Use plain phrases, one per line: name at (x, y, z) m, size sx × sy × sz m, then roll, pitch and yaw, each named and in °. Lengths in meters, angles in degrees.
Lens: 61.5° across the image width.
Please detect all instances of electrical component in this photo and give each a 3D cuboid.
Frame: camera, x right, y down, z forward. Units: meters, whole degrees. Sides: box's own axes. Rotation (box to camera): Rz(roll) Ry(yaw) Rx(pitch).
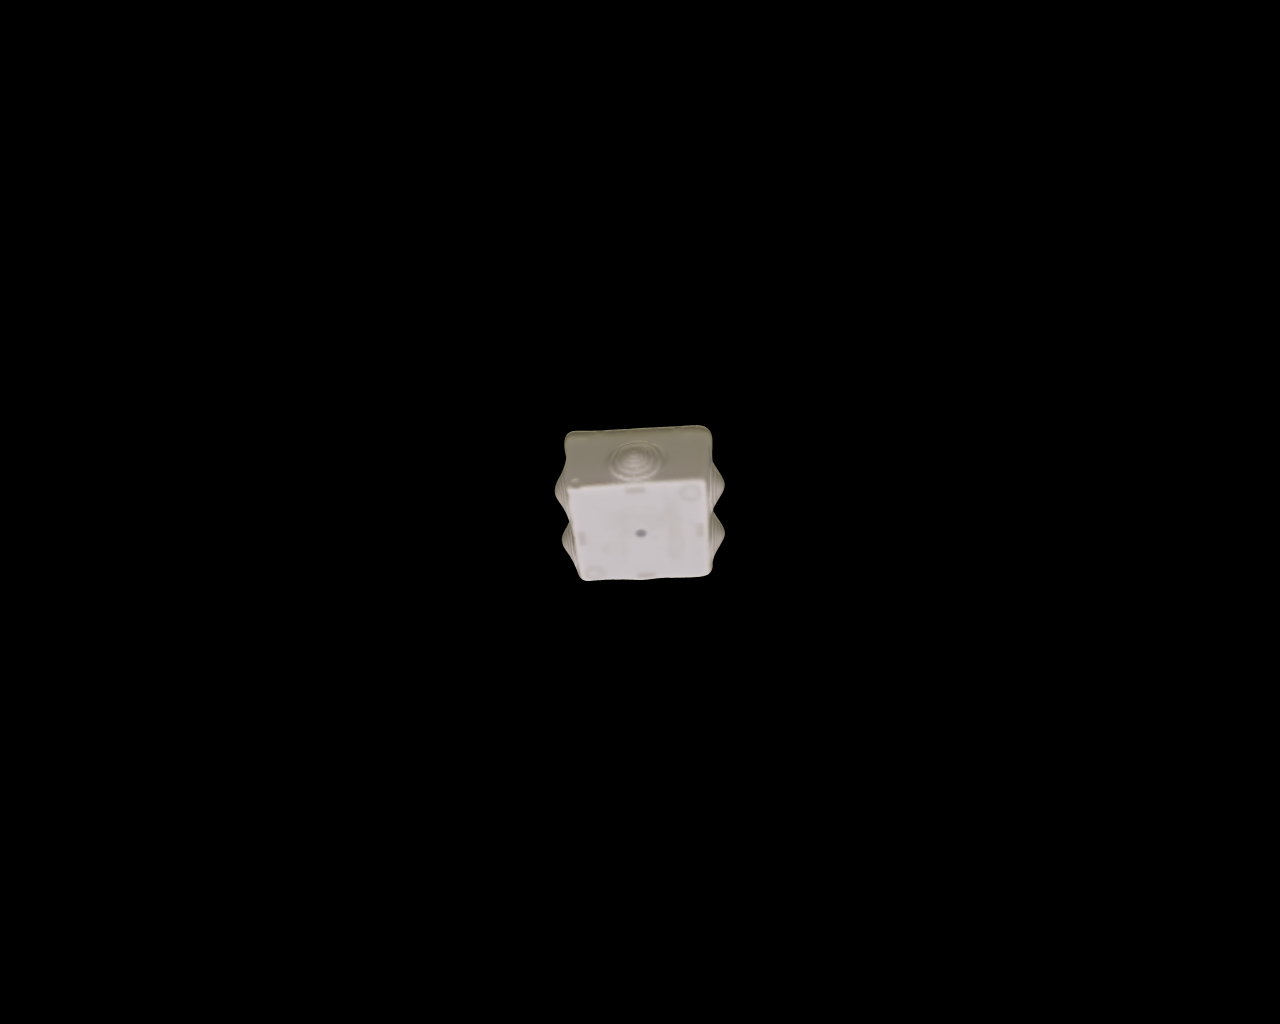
electrical component at (0.001, -0.003, 0.650) m, size 0.100 × 0.099 × 0.048 m, roll -2°, pitch 43°, yaw 2°
